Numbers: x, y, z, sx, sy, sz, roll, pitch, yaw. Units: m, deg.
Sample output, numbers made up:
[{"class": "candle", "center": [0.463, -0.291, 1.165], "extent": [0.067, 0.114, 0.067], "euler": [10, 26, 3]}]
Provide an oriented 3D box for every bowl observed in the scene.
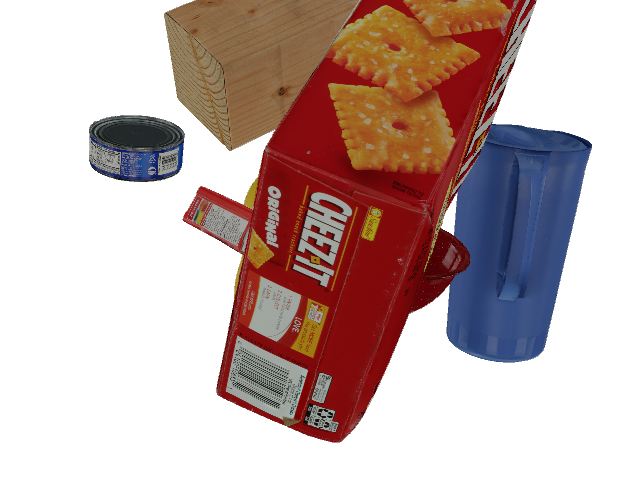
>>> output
[{"class": "bowl", "center": [0.041, 0.021, 0.894], "extent": [0.162, 0.055, 0.162], "euler": [9, 20, -4]}]

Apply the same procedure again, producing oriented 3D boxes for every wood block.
[{"class": "wood block", "center": [-0.014, -0.171, 0.889], "extent": [0.205, 0.091, 0.090], "euler": [-28, 53, -22]}]

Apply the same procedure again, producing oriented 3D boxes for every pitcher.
[{"class": "pitcher", "center": [0.200, 0.004, 1.123], "extent": [0.148, 0.243, 0.145], "euler": [-9, 22, -39]}]

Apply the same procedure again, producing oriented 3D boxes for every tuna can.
[{"class": "tuna can", "center": [-0.167, -0.084, 0.971], "extent": [0.086, 0.034, 0.086], "euler": [6, 25, -3]}]

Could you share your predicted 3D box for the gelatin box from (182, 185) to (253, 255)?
[{"class": "gelatin box", "center": [-0.036, 0.000, 0.708], "extent": [0.089, 0.030, 0.073], "euler": [27, 0, -40]}]

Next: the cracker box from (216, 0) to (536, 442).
[{"class": "cracker box", "center": [0.033, -0.037, 0.493], "extent": [0.072, 0.213, 0.164], "euler": [23, -42, 7]}]

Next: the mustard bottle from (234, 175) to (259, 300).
[{"class": "mustard bottle", "center": [-0.037, -0.018, 1.106], "extent": [0.096, 0.192, 0.058], "euler": [-13, 34, -33]}]
